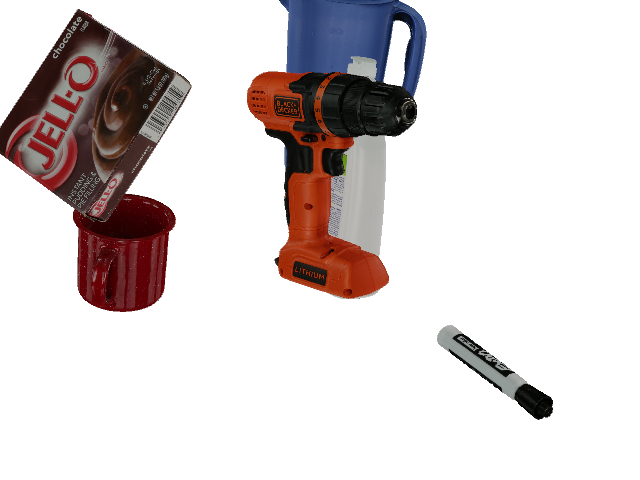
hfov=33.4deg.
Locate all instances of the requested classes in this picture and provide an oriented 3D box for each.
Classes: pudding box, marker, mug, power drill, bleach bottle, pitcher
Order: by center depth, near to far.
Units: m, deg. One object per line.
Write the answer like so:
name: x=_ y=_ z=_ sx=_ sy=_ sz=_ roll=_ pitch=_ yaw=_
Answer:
pudding box: x=-0.153 y=-0.083 z=0.712 sx=0.090 sy=0.113 sz=0.039 roll=34 pitch=0 yaw=17
marker: x=0.130 y=0.098 z=0.802 sx=0.020 sy=0.020 sz=0.121 roll=0 pitch=23 yaw=-33
power drill: x=0.014 y=-0.050 z=0.903 sx=0.057 sy=0.188 sz=0.185 roll=-17 pitch=21 yaw=-37
mug: x=-0.185 y=0.018 z=0.982 sx=0.093 sy=0.081 sz=0.117 roll=9 pitch=28 yaw=2
bleach bottle: x=0.033 y=-0.070 z=1.156 sx=0.067 sy=0.251 sz=0.103 roll=-7 pitch=23 yaw=-39
pitcher: x=0.028 y=-0.192 z=1.312 sx=0.144 sy=0.243 sz=0.149 roll=-9 pitch=29 yaw=-27
